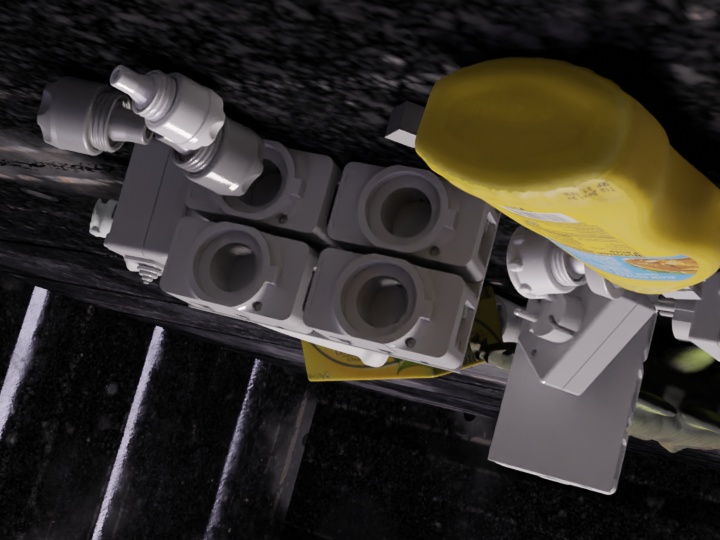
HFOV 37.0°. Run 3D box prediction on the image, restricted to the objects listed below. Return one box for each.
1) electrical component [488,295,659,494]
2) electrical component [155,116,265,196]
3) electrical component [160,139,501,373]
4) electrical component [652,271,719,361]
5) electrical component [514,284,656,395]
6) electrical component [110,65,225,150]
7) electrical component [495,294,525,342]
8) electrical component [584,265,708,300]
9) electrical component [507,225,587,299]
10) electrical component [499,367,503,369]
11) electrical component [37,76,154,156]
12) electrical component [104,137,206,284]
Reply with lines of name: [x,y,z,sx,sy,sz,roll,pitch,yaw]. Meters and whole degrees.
electrical component: [0.159,0.080,0.791,0.089,0.150,0.062,13,170,18]
electrical component: [-0.089,-0.071,0.623,0.062,0.043,0.043,25,167,-40]
electrical component: [-0.020,-0.013,0.661,0.186,0.105,0.060,12,171,18]
electrical component: [0.228,0.030,0.698,0.077,0.047,0.066,9,169,37]
electrical component: [0.136,0.031,0.715,0.076,0.083,0.047,21,-152,-31]
electrical component: [-0.103,-0.089,0.565,0.061,0.035,0.035,26,167,-40]
electrical component: [0.129,0.053,0.991,0.047,0.055,0.055,19,171,-42]
electrical component: [0.157,-0.007,0.596,0.055,0.048,0.066,1,165,32]
electrical component: [0.125,-0.007,0.660,0.062,0.048,0.048,-4,160,46]
electrical component: [0.109,0.061,1.076,0.138,0.052,0.074,18,171,-14]
electrical component: [-0.152,-0.088,0.627,0.062,0.043,0.043,13,171,9]
electrical component: [-0.125,-0.035,0.732,0.061,0.096,0.062,10,170,22]
